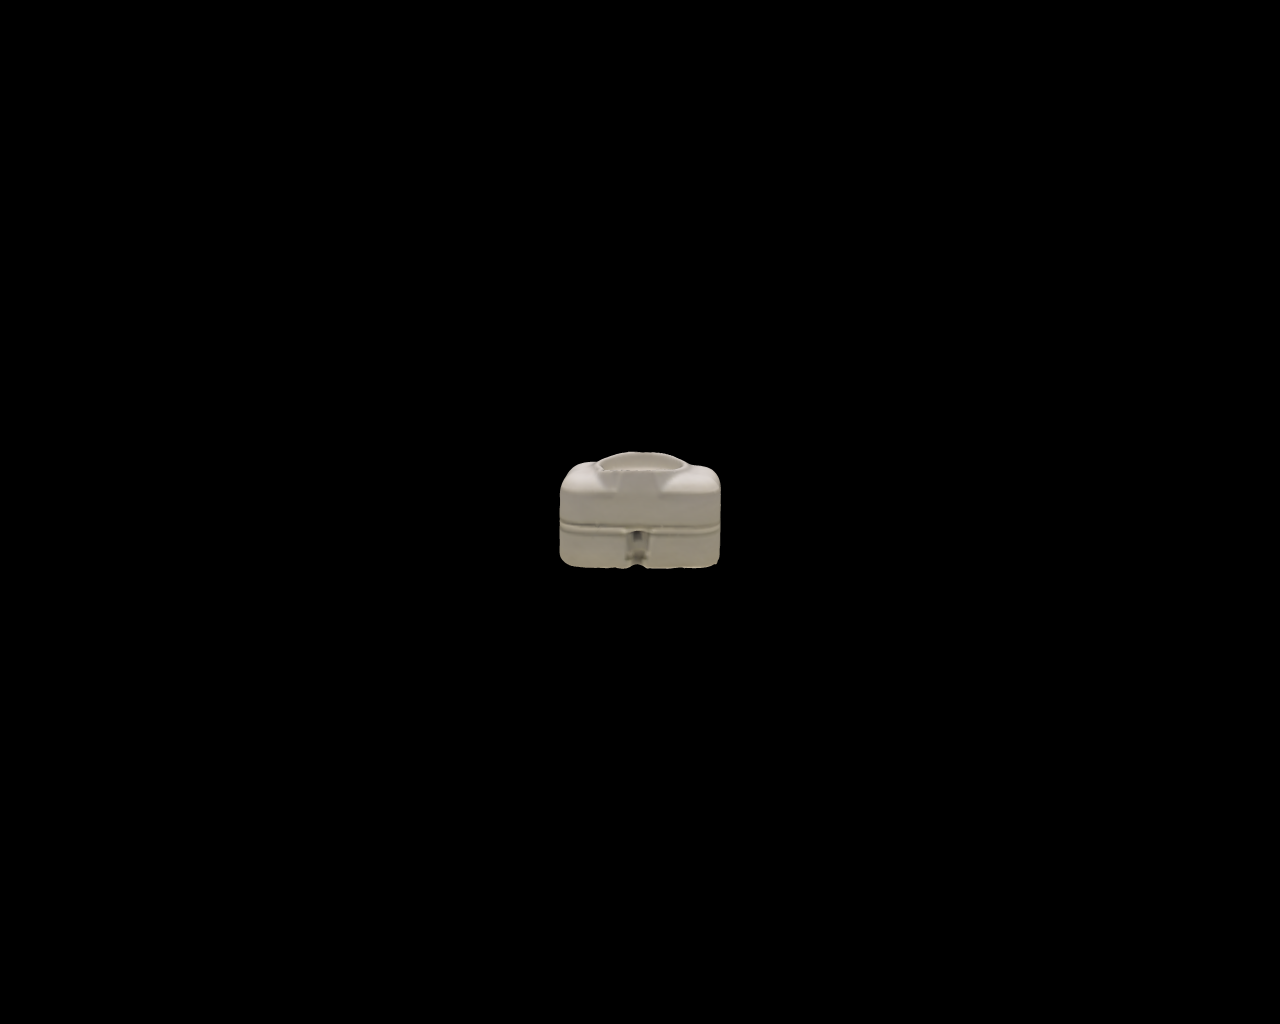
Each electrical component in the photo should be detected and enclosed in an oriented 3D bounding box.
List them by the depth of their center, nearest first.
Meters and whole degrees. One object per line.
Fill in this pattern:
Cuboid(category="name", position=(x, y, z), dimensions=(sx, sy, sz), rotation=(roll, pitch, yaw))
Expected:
Cuboid(category="electrical component", position=(0.001, -0.003, 0.650), dimensions=(0.095, 0.059, 0.054), rotation=(1, 16, 5))
